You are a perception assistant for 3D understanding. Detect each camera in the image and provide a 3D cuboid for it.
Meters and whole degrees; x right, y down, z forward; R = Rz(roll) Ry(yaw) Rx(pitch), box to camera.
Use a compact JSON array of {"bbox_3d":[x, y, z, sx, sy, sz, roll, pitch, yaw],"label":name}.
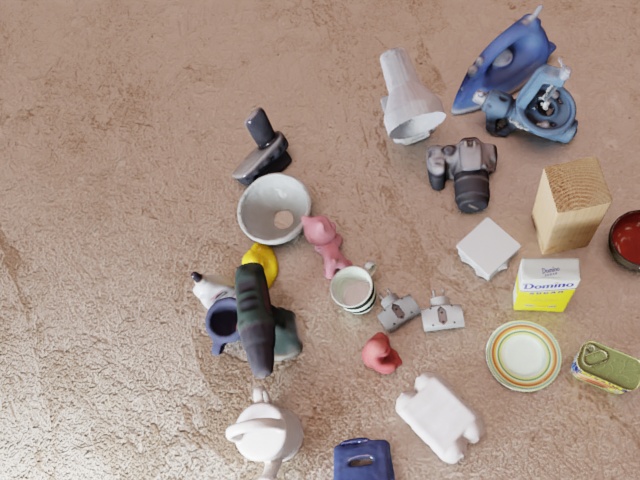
[{"bbox_3d":[0.291,-0.131,1.169,0.143,0.101,0.137,-4,68,13],"label":"camera"}]

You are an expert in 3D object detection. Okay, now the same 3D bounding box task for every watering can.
[{"bbox_3d":[-0.098,0.350,1.022,0.101,0.194,0.172,-34,65,-1],"label":"watering can"}]

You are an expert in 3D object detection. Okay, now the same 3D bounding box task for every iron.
[{"bbox_3d":[0.381,-0.385,1.225,0.258,0.142,0.118,-39,65,-3],"label":"iron"}]

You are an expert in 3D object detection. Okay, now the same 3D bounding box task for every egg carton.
[{"bbox_3d":[0.216,0.315,1.026,0.107,0.069,0.150,-45,65,-6],"label":"egg carton"}]

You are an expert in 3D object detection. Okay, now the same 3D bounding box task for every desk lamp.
[{"bbox_3d":[0.180,-0.285,1.196,0.118,0.214,0.203,-18,65,7],"label":"desk lamp"}]

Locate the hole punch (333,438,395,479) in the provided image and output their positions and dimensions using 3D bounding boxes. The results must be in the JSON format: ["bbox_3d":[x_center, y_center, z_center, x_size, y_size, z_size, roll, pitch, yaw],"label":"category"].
[{"bbox_3d":[0.074,0.404,1.014,0.108,0.091,0.101,-11,66,10],"label":"hole punch"}]

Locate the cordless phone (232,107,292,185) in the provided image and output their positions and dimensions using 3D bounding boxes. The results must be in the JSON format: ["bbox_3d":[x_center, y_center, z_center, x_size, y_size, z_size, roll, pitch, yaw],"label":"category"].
[{"bbox_3d":[-0.148,-0.206,1.262,0.094,0.185,0.148,36,81,24],"label":"cordless phone"}]

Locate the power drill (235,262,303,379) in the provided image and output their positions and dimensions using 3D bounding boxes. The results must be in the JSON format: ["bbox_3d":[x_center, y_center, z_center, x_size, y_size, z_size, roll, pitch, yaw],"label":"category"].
[{"bbox_3d":[-0.099,0.164,1.089,0.075,0.209,0.229,-20,65,6],"label":"power drill"}]

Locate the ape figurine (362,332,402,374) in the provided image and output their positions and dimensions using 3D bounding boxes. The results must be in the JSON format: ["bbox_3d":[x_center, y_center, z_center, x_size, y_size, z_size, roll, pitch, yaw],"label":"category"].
[{"bbox_3d":[0.113,0.210,1.081,0.076,0.092,0.078,-1,68,14],"label":"ape figurine"}]

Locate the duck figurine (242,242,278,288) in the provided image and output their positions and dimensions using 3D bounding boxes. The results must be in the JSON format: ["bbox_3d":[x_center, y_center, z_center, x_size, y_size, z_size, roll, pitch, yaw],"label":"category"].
[{"bbox_3d":[-0.135,0.048,1.212,0.077,0.086,0.104,-5,68,12],"label":"duck figurine"}]

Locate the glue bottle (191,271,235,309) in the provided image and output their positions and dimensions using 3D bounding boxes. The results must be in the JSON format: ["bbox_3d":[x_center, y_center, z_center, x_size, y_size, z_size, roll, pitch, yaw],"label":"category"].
[{"bbox_3d":[-0.223,0.097,1.166,0.078,0.173,0.037,-45,65,-6],"label":"glue bottle"}]

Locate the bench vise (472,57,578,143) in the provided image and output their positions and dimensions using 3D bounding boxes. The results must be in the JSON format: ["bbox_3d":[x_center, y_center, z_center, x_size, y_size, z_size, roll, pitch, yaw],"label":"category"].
[{"bbox_3d":[0.408,-0.269,1.128,0.207,0.220,0.121,-1,68,14],"label":"bench vise"}]

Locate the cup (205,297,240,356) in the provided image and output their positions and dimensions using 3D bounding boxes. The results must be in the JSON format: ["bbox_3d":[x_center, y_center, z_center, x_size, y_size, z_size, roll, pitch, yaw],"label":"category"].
[{"bbox_3d":[-0.179,0.184,1.163,0.091,0.095,0.118,12,72,18],"label":"cup"}]

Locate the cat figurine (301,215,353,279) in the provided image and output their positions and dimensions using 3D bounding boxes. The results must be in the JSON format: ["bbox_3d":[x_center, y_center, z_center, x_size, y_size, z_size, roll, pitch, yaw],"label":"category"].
[{"bbox_3d":[0.011,0.004,1.175,0.067,0.118,0.127,-25,65,4],"label":"cat figurine"}]

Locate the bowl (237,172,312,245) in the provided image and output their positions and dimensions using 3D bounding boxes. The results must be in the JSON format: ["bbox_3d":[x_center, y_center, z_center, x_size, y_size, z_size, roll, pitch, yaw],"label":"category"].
[{"bbox_3d":[-0.091,-0.058,1.249,0.167,0.075,0.167,-5,68,12],"label":"bowl"}]
